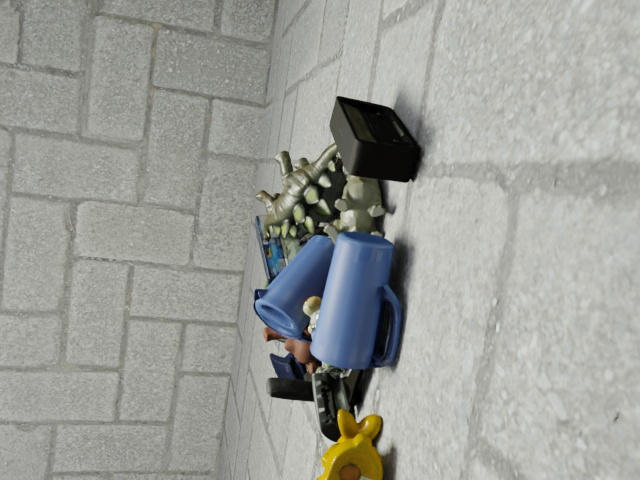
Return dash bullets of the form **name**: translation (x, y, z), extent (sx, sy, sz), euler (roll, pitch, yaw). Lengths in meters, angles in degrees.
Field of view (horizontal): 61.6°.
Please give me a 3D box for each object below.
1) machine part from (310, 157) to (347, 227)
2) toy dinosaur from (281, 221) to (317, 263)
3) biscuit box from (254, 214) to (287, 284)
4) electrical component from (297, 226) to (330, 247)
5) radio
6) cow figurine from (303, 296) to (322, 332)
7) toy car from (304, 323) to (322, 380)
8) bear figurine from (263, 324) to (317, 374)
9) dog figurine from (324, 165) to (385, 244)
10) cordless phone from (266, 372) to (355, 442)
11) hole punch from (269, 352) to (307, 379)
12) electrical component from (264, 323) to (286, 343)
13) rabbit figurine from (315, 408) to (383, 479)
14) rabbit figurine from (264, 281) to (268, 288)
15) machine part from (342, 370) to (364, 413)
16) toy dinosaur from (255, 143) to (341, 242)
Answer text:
- **machine part**: translation (0.025, -0.131, 1.415), extent (0.079, 0.079, 0.243), euler (-100, 21, -48)
- **toy dinosaur**: translation (-0.040, 0.062, 1.522), extent (0.192, 0.131, 0.405), euler (93, 167, -45)
- **biscuit box**: translation (-0.141, 0.027, 1.561), extent (0.062, 0.059, 0.202), euler (117, 142, -67)
- **electrical component**: translation (-0.003, -0.005, 1.421), extent (0.078, 0.102, 0.045), euler (-9, 111, 42)
- **radio**: translation (0.101, -0.198, 1.044), extent (0.230, 0.131, 0.073), euler (-103, 24, -53)
- **cow figurine**: translation (0.026, 0.197, 1.142), extent (0.167, 0.068, 0.098), euler (56, 167, -26)
- **toy car**: translation (-0.015, 0.302, 1.420), extent (0.202, 0.056, 0.073), euler (-108, 35, -56)
- **bear figurine**: translation (-0.069, 0.245, 1.358), extent (0.196, 0.132, 0.120), euler (-113, 27, -63)
- **dog figurine**: translation (0.084, -0.078, 1.168), extent (0.191, 0.121, 0.172), euler (-79, 9, -51)
- **cordless phone**: translation (-0.026, 0.360, 1.181), extent (0.147, 0.184, 0.088), euler (-99, 25, -46)
- **hole punch**: translation (-0.080, 0.363, 1.494), extent (0.116, 0.092, 0.142), euler (-125, 17, -71)
- **electrical component**: translation (-0.090, 0.226, 1.532), extent (0.058, 0.115, 0.134), euler (65, -138, -64)
- **rabbit figurine**: translation (0.055, 0.402, 1.007), extent (0.173, 0.122, 0.162), euler (73, -157, -79)
- **rabbit figurine**: translation (-0.095, 0.164, 1.650), extent (0.121, 0.159, 0.170), euler (-160, 92, -85)
- **machine part**: translation (0.073, 0.294, 1.121), extent (0.084, 0.039, 0.138), euler (-91, 14, -53)
- **toy dinosaur**: translation (-0.044, -0.125, 1.359), extent (0.471, 0.105, 0.199), euler (-54, 53, 42)
